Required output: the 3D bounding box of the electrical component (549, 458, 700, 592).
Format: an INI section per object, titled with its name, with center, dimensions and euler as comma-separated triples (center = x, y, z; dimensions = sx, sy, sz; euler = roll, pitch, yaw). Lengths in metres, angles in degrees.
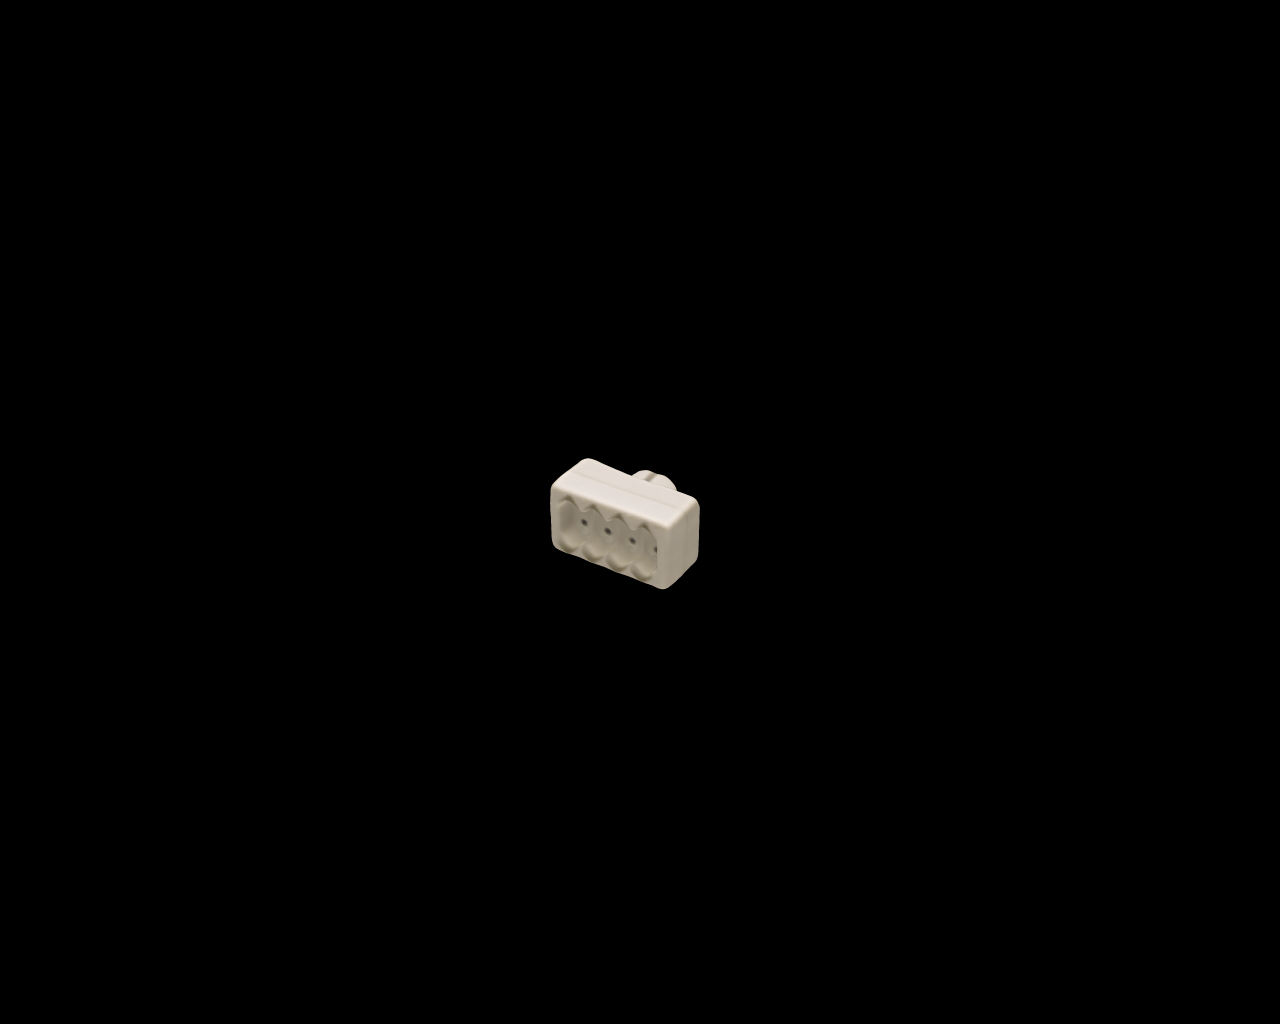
[electrical component]
center = 0.001, -0.003, 0.650
dimensions = 0.083, 0.047, 0.076
euler = 21, 41, 26
